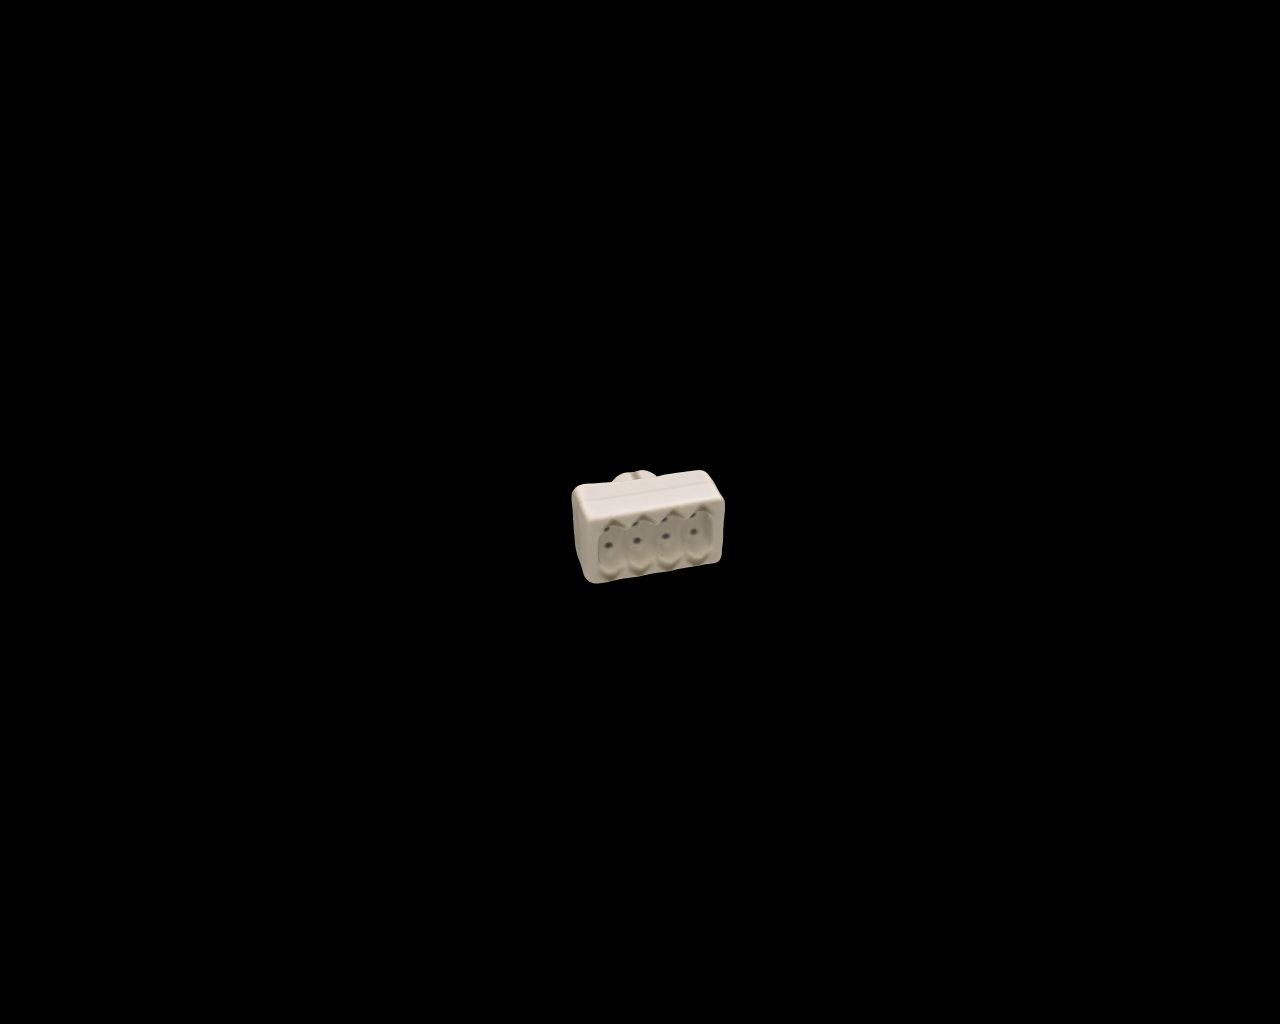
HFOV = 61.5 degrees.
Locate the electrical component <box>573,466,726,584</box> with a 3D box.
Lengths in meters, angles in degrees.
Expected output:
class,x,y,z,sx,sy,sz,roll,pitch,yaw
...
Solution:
class,x,y,z,sx,sy,sz,roll,pitch,yaw
electrical component,0.001,-0.003,0.650,0.083,0.047,0.076,-8,36,-11
